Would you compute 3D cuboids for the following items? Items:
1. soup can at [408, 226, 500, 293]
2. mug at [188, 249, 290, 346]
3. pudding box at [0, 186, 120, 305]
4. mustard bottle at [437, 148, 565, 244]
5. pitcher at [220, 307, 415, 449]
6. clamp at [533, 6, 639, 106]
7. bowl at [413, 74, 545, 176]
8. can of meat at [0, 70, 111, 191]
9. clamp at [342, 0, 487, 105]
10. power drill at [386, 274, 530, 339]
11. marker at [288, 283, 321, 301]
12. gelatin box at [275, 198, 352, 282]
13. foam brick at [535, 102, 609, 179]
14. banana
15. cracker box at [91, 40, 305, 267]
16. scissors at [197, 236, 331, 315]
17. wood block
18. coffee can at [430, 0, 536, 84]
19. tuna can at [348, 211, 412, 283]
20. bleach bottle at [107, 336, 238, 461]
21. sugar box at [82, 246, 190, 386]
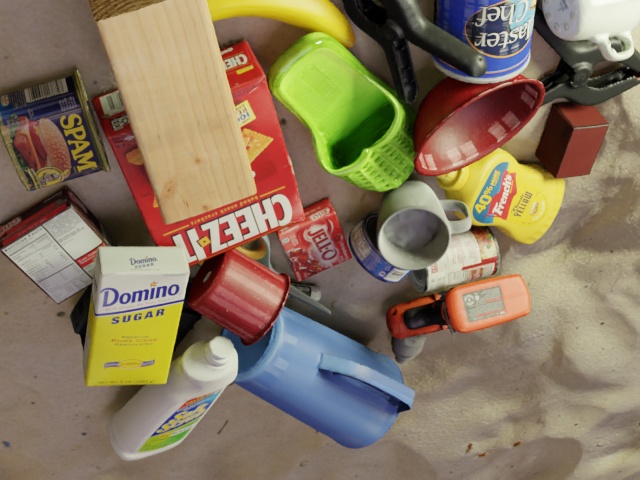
[{"bbox_3d":[0.165,0.023,1.339,0.102,0.068,0.068,-13,136,-15],"label":"soup can"},{"bbox_3d":[-0.097,0.058,1.193,0.081,0.117,0.093,32,79,-20],"label":"mug"},{"bbox_3d":[-0.272,0.007,1.120,0.090,0.039,0.113,-30,136,3],"label":"pudding box"},{"bbox_3d":[0.207,-0.061,1.283,0.191,0.058,0.096,17,106,-37],"label":"mustard bottle"},{"bbox_3d":[-0.005,0.166,1.343,0.149,0.145,0.242,-42,133,16],"label":"pitcher"},{"bbox_3d":[0.281,-0.187,1.216,0.209,0.036,0.165,2,132,-24],"label":"clamp"},{"bbox_3d":[0.158,-0.138,1.147,0.162,0.055,0.162,-25,158,-11],"label":"bowl"},{"bbox_3d":[-0.253,-0.101,1.010,0.084,0.057,0.102,-17,136,-8],"label":"can of meat"},{"bbox_3d":[0.073,-0.204,1.051,0.171,0.039,0.120,45,144,-10],"label":"clamp"},{"bbox_3d":[0.193,0.083,1.352,0.184,0.057,0.188,-15,175,-16],"label":"power drill"},{"bbox_3d":[-0.053,0.059,1.298,0.120,0.020,0.020,9,126,-33],"label":"marker"},{"bbox_3d":[-0.008,0.001,1.256,0.073,0.030,0.089,-24,139,-3],"label":"gelatin box"},{"bbox_3d":[0.302,-0.120,1.280,0.051,0.053,0.078,-8,135,-21],"label":"foam brick"},{"bbox_3d":[-0.045,-0.219,1.019,0.197,0.037,0.070,0,150,-26],"label":"banana"},{"bbox_3d":[-0.117,-0.078,1.091,0.164,0.072,0.213,-22,138,-5],"label":"cracker box"},{"bbox_3d":[-0.049,0.033,1.244,0.201,0.016,0.096,19,132,-25],"label":"scissors"},{"bbox_3d":[-0.127,-0.129,0.923,0.090,0.091,0.206,-19,129,-8],"label":"wood block"},{"bbox_3d":[0.163,-0.241,1.052,0.102,0.103,0.140,-16,137,-13],"label":"coffee can"},{"bbox_3d":[0.076,0.009,1.265,0.086,0.086,0.034,15,132,-37],"label":"tuna can"},{"bbox_3d":[-0.168,0.182,1.264,0.102,0.068,0.251,-11,156,-34],"label":"bleach bottle"},{"bbox_3d":[-0.198,0.084,1.136,0.093,0.048,0.176,0,135,-19],"label":"sugar box"}]
